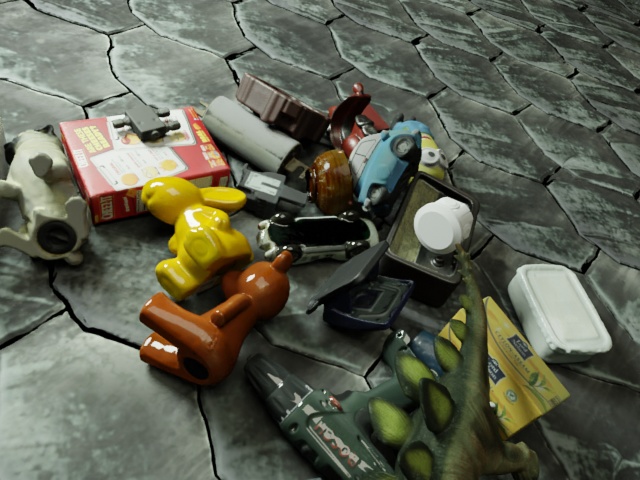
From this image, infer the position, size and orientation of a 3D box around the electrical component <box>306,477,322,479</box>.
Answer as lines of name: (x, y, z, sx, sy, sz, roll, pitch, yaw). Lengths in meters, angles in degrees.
electrical component: (-0.008, 0.328, 0.570, 0.115, 0.058, 0.134, -2, 52, -23)

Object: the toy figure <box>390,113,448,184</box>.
toy figure: (0.188, -0.170, 1.042, 0.082, 0.089, 0.180, -11, 46, -10)

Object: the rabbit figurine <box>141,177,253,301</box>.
rabbit figurine: (-0.173, -0.027, 0.759, 0.173, 0.122, 0.162, 47, 41, 11)

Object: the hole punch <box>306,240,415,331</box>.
hole punch: (0.063, 0.075, 0.778, 0.092, 0.116, 0.142, 51, 46, -11)

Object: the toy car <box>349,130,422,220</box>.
toy car: (0.099, -0.119, 0.898, 0.103, 0.109, 0.161, 32, 86, 20)

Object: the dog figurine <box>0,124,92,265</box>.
dog figurine: (-0.380, -0.066, 0.762, 0.121, 0.172, 0.191, -13, 24, -9)

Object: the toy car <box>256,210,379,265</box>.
toy car: (-0.002, -0.003, 0.852, 0.202, 0.056, 0.073, -4, 59, -20)

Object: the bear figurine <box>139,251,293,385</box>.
bear figurine: (-0.123, 0.085, 0.695, 0.132, 0.120, 0.196, 25, 46, 7)

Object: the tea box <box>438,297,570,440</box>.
tea box: (0.249, 0.179, 0.758, 0.068, 0.098, 0.170, -16, 56, -30)

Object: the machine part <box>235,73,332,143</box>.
machine part: (-0.067, -0.237, 0.973, 0.179, 0.056, 0.179, 28, 15, -8)

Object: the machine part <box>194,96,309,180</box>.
machine part: (-0.120, -0.179, 0.943, 0.243, 0.079, 0.079, 32, 48, 10)

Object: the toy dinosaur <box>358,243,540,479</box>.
toy dinosaur: (0.151, 0.224, 0.610, 0.198, 0.105, 0.471, 39, 52, -23)

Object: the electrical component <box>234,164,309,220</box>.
electrical component: (-0.082, -0.074, 0.887, 0.119, 0.047, 0.075, 17, 48, -6)

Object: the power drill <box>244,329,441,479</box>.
power drill: (0.044, 0.195, 0.685, 0.207, 0.086, 0.232, -24, 64, -37)

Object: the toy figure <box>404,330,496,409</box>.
toy figure: (0.184, 0.194, 0.744, 0.058, 0.064, 0.155, -26, 64, -37)

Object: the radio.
radio: (0.184, -0.006, 0.904, 0.131, 0.073, 0.229, 26, 49, 4)

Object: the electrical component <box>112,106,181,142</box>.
electrical component: (-0.269, -0.179, 0.831, 0.094, 0.021, 0.063, -23, 59, -33)

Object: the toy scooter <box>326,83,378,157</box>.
toy scooter: (0.068, -0.205, 0.991, 0.075, 0.135, 0.184, -8, 56, -28)
